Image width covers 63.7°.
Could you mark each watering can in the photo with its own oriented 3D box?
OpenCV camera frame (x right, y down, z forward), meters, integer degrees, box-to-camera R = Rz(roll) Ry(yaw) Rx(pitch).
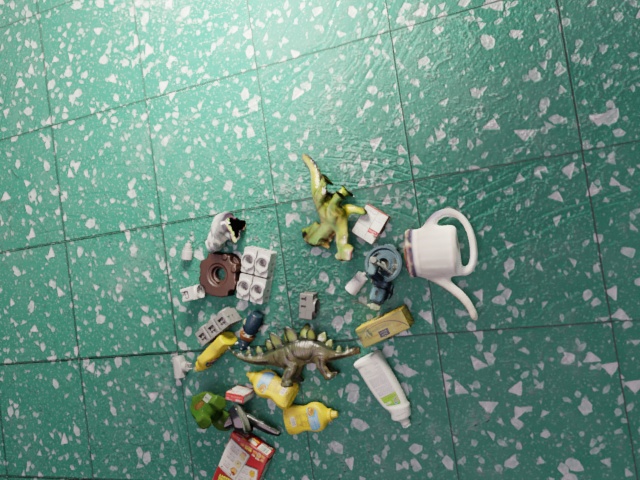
[{"bbox_3d":[0.375,0.079,1.595,0.224,0.104,0.348,-6,88,22],"label":"watering can"}]

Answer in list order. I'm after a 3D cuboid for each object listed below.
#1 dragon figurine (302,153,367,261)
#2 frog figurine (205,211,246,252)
[{"bbox_3d":[0.005,-0.087,1.736,0.239,0.122,0.417,-55,53,21],"label":"dragon figurine"},{"bbox_3d":[-0.366,-0.029,1.869,0.158,0.121,0.140,-18,52,29],"label":"frog figurine"}]
